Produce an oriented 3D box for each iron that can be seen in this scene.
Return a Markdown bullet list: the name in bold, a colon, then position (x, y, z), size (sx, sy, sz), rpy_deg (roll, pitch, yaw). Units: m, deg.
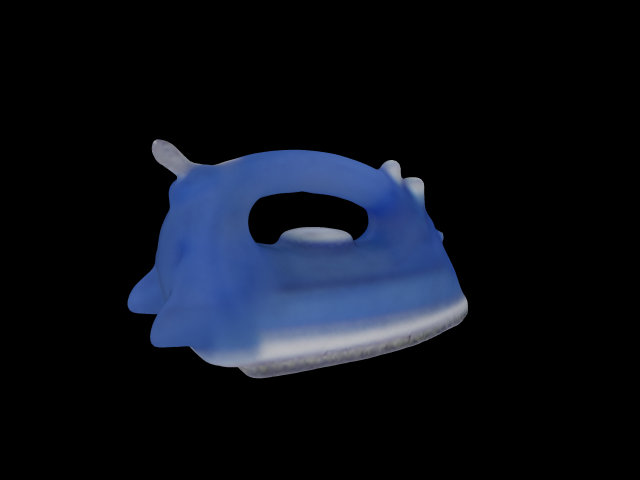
- **iron**: position (0.004, 0.001, 0.400), size (0.259, 0.141, 0.118), rpy_deg (-5, 11, -28)
